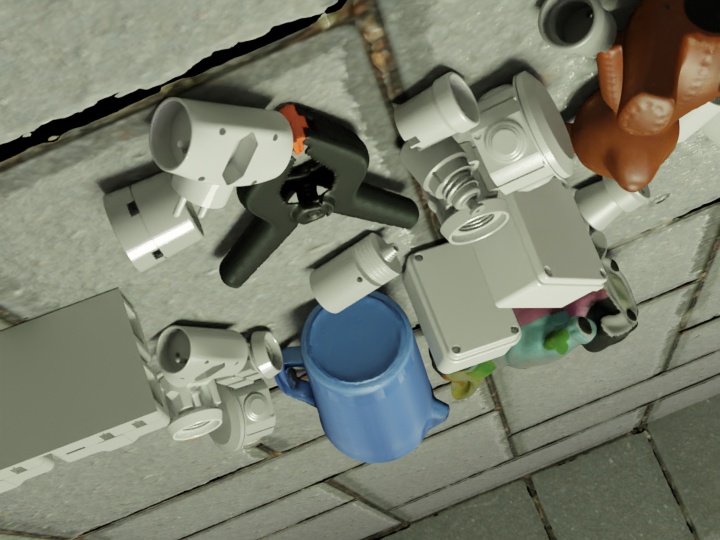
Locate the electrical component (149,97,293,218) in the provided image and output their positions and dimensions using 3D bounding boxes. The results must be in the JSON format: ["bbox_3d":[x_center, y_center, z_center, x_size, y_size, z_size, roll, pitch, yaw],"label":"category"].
[{"bbox_3d":[-0.091,-0.064,0.657,0.077,0.043,0.079,0,128,-45],"label":"electrical component"}]

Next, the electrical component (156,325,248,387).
[{"bbox_3d":[-0.157,0.082,0.987,0.079,0.043,0.077,-32,157,27],"label":"electrical component"}]

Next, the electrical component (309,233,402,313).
[{"bbox_3d":[0.000,0.000,0.936,0.081,0.043,0.043,-33,158,27],"label":"electrical component"}]

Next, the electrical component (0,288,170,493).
[{"bbox_3d":[-0.256,0.102,0.846,0.186,0.105,0.060,-20,160,-4],"label":"electrical component"}]

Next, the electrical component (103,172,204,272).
[{"bbox_3d":[-0.133,-0.033,0.700,0.047,0.055,0.055,-25,160,-1],"label":"electrical component"}]

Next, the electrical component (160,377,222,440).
[{"bbox_3d":[-0.173,0.136,1.089,0.058,0.057,0.078,-3,153,-42],"label":"electrical component"}]

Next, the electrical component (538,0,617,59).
[{"bbox_3d":[0.141,-0.156,0.687,0.040,0.040,0.046,-32,163,26],"label":"electrical component"}]

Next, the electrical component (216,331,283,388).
[{"bbox_3d":[-0.109,0.087,1.048,0.055,0.048,0.066,-19,161,14],"label":"electrical component"}]

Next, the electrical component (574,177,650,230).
[{"bbox_3d":[0.234,-0.069,0.997,0.055,0.045,0.045,-35,156,32],"label":"electrical component"}]

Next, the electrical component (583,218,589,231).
[{"bbox_3d":[0.183,-0.044,1.019,0.044,0.044,0.065,-33,152,29],"label":"electrical component"}]

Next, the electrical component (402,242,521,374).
[{"bbox_3d":[0.095,0.031,1.013,0.078,0.113,0.057,-17,162,-12],"label":"electrical component"}]

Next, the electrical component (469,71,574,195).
[{"bbox_3d":[0.114,-0.095,0.759,0.051,0.080,0.080,-24,161,23],"label":"electrical component"}]

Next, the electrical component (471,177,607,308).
[{"bbox_3d":[0.149,-0.025,0.930,0.056,0.108,0.109,-33,157,36],"label":"electrical component"}]

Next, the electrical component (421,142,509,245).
[{"bbox_3d":[0.084,-0.057,0.856,0.058,0.057,0.078,-19,160,-7],"label":"electrical component"}]

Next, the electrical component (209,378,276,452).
[{"bbox_3d":[-0.130,0.147,1.131,0.051,0.080,0.080,-14,159,-36],"label":"electrical component"}]

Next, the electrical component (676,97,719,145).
[{"bbox_3d":[0.257,-0.127,0.874,0.043,0.043,0.081,-8,156,-34],"label":"electrical component"}]

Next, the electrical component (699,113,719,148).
[{"bbox_3d":[0.334,-0.144,0.915,0.099,0.064,0.099,-33,164,-11],"label":"electrical component"}]

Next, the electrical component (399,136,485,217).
[{"bbox_3d":[0.062,-0.071,0.778,0.040,0.078,0.040,-31,158,-14],"label":"electrical component"}]

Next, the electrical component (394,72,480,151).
[{"bbox_3d":[0.052,-0.106,0.726,0.046,0.040,0.040,-26,161,28],"label":"electrical component"}]
